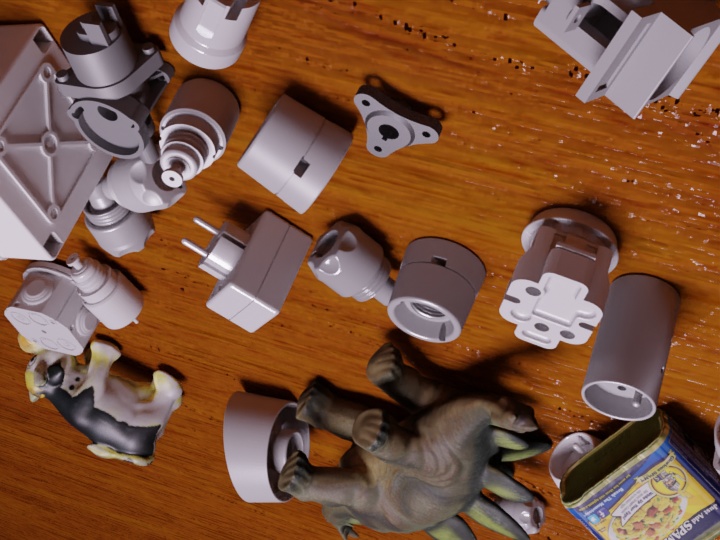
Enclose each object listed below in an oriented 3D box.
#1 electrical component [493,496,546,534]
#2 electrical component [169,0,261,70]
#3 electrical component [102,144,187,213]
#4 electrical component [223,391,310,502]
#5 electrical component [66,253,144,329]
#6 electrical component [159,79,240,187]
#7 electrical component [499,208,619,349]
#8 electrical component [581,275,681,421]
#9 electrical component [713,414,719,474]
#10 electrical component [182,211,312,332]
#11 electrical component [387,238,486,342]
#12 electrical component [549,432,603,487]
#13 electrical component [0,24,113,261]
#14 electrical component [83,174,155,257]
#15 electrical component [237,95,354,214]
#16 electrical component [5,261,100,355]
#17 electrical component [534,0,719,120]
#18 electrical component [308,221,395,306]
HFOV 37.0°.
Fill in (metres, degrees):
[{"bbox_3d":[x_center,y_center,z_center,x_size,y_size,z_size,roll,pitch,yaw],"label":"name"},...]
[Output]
[{"bbox_3d":[0.135,0.219,0.972,0.061,0.035,0.035,-5,139,43],"label":"electrical component"},{"bbox_3d":[-0.074,-0.133,0.558,0.040,0.040,0.046,29,143,-9],"label":"electrical component"},{"bbox_3d":[-0.148,-0.059,0.719,0.062,0.043,0.043,-7,138,43],"label":"electrical component"},{"bbox_3d":[-0.087,0.161,0.974,0.064,0.099,0.099,1,144,22],"label":"electrical component"},{"bbox_3d":[-0.211,0.015,0.879,0.040,0.040,0.078,-1,142,35],"label":"electrical component"},{"bbox_3d":[-0.098,-0.078,0.628,0.040,0.078,0.040,8,136,8],"label":"electrical component"},{"bbox_3d":[0.117,0.002,0.622,0.058,0.057,0.078,20,149,5],"label":"electrical component"},{"bbox_3d":[0.164,0.056,0.655,0.043,0.077,0.079,13,148,16],"label":"electrical component"},{"bbox_3d":[0.266,0.116,0.701,0.078,0.058,0.057,-4,143,38],"label":"electrical component"},{"bbox_3d":[-0.084,-0.008,0.733,0.077,0.065,0.047,32,148,-15],"label":"electrical component"},{"bbox_3d":[0.048,0.014,0.697,0.055,0.047,0.055,17,149,11],"label":"electrical component"},{"bbox_3d":[0.200,0.161,0.829,0.077,0.043,0.079,40,145,-26],"label":"electrical component"},{"bbox_3d":[-0.215,-0.079,0.670,0.056,0.108,0.108,4,144,25],"label":"electrical component"},{"bbox_3d":[-0.176,-0.043,0.764,0.043,0.043,0.062,7,144,26],"label":"electrical component"},{"bbox_3d":[-0.038,-0.068,0.621,0.047,0.055,0.055,33,148,-10],"label":"electrical component"},{"bbox_3d":[-0.262,0.033,0.931,0.080,0.051,0.080,17,149,11],"label":"electrical component"},{"bbox_3d":[0.112,-0.103,0.448,0.064,0.081,0.042,45,130,17],"label":"electrical component"},{"bbox_3d":[0.000,0.000,0.712,0.062,0.043,0.043,38,147,-26],"label":"electrical component"}]
